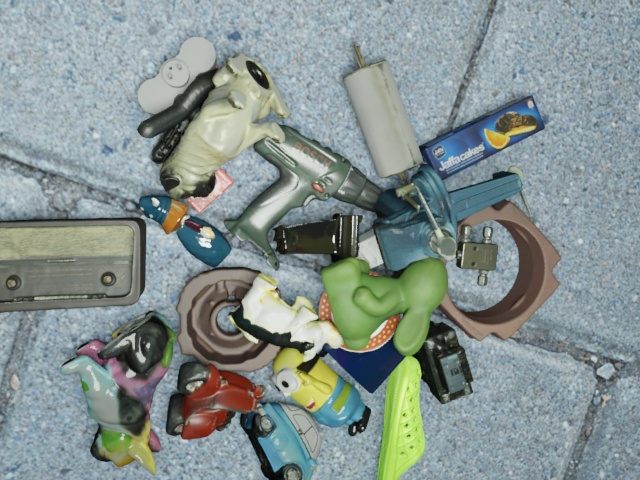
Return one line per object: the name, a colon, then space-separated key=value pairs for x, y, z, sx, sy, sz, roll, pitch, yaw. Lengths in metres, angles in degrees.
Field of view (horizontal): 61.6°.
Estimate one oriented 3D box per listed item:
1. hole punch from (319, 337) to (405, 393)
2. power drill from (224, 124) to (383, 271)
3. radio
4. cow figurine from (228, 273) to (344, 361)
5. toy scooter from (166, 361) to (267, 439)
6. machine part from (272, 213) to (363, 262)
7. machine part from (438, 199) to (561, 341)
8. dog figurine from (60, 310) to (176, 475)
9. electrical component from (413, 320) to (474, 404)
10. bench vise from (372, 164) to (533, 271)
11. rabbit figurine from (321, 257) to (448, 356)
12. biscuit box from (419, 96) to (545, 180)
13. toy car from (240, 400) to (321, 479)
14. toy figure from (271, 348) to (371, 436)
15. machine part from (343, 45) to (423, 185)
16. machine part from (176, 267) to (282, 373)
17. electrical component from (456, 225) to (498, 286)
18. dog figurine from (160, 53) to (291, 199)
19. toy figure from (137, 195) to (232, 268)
hole punch: x=0.078 y=0.170 z=0.873 sx=0.116 sy=0.092 sz=0.142 roll=41 pitch=92 yaw=-7
power drill: x=-0.031 y=-0.053 z=0.836 sx=0.232 sy=0.086 sz=0.207 roll=39 pitch=94 yaw=-13
radio: x=-0.377 y=0.034 z=0.793 sx=0.230 sy=0.073 sz=0.131 roll=-2 pitch=96 yaw=-8
cow figurine: x=-0.048 y=0.130 z=0.800 sx=0.167 sy=0.068 sz=0.098 roll=35 pitch=92 yaw=-8
toy scooter: x=-0.159 y=0.248 z=0.823 sx=0.135 sy=0.075 sz=0.183 roll=9 pitch=134 yaw=-19
machine part: x=-0.002 y=-0.002 z=0.799 sx=0.139 sy=0.039 sz=0.084 roll=-1 pitch=109 yaw=-23
machine part: x=0.273 y=0.047 z=0.889 sx=0.201 sy=0.087 sz=0.201 roll=-46 pitch=102 yaw=-1
dog figurine: x=-0.278 y=0.241 z=0.818 sx=0.191 sy=0.108 sz=0.219 roll=-26 pitch=104 yaw=-8
electrical component: x=0.193 y=0.192 z=0.867 sx=0.058 sy=0.134 sz=0.114 roll=-21 pitch=97 yaw=-7
bench vise: x=0.182 y=-0.048 z=0.746 sx=0.241 sy=0.224 sz=0.128 roll=-21 pitch=99 yaw=-4
rabbit figurine: x=0.103 y=0.084 z=0.767 sx=0.170 sy=0.121 sz=0.159 roll=-17 pitch=71 yaw=12
biscuit box: x=0.259 y=-0.164 z=0.877 sx=0.203 sy=0.059 sz=0.062 roll=-27 pitch=99 yaw=-5
toy car: x=-0.054 y=0.322 z=0.868 sx=0.103 sy=0.109 sz=0.161 roll=-25 pitch=88 yaw=-28
toy figure: x=0.001 y=0.240 z=0.868 sx=0.180 sy=0.089 sz=0.082 roll=36 pitch=117 yaw=-9
machine part: x=0.099 y=-0.187 z=0.843 sx=0.079 sy=0.079 sz=0.243 roll=-24 pitch=99 yaw=-6
machine part: x=-0.140 y=0.124 z=0.849 sx=0.179 sy=0.056 sz=0.179 roll=-1 pitch=95 yaw=-8
electrical component: x=0.240 y=0.024 z=0.827 sx=0.063 sy=0.021 sz=0.094 roll=3 pitch=96 yaw=-9
dog figurine: x=-0.153 y=-0.161 z=0.774 sx=0.191 sy=0.172 sz=0.121 roll=-30 pitch=122 yaw=28
toy figure: x=-0.207 y=-0.019 z=0.821 sx=0.154 sy=0.058 sz=0.064 roll=41 pitch=110 yaw=-14
